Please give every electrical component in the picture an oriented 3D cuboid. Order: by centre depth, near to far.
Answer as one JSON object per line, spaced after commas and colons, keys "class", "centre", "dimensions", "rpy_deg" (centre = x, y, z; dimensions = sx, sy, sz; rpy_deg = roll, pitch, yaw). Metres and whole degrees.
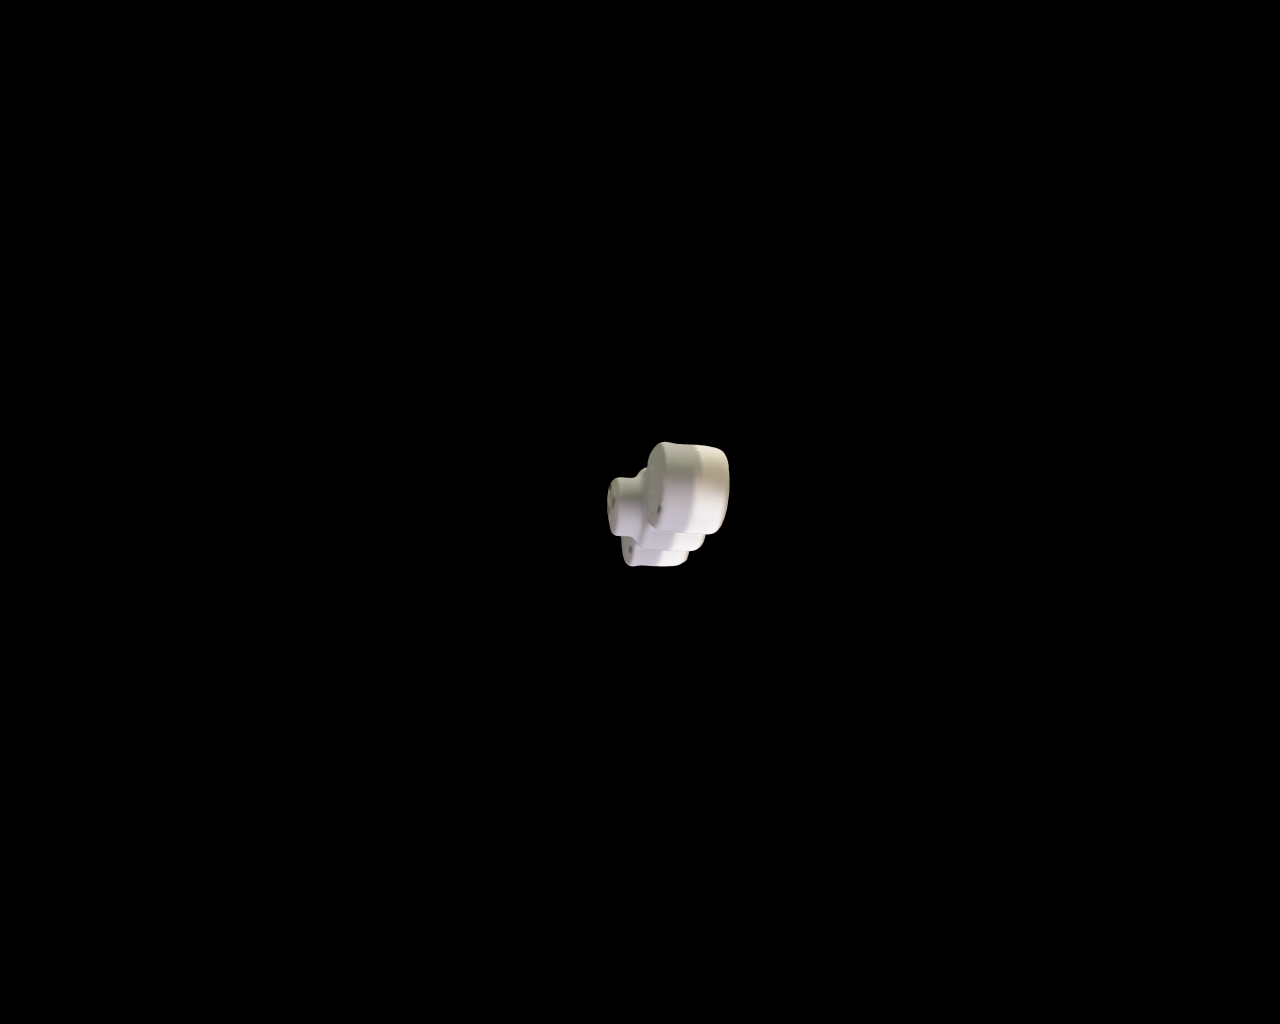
{"class": "electrical component", "centre": [0.001, -0.003, 0.650], "dimensions": [0.074, 0.052, 0.138], "rpy_deg": [3, -16, -11]}
